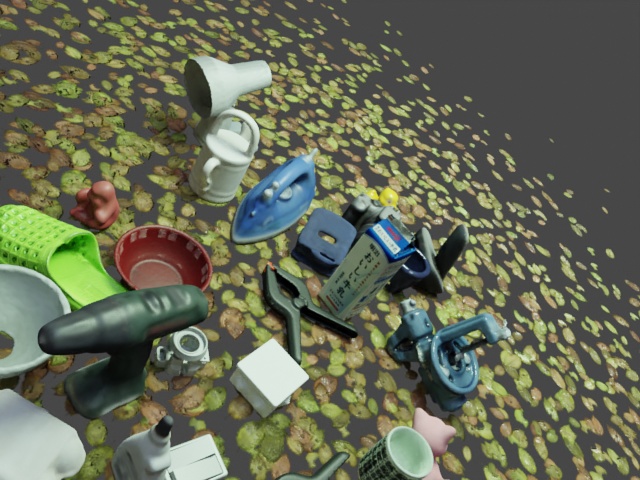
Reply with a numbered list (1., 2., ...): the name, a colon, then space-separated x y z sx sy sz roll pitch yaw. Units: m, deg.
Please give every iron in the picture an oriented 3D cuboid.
1. iron: -0.084 -0.096 1.164 0.118 0.141 0.259 37 38 3

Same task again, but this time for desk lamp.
1. desk lamp: -0.202 -0.293 1.227 0.204 0.213 0.117 -14 58 -44

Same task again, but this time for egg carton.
1. egg carton: -0.355 0.244 0.662 0.150 0.069 0.107 32 38 -3

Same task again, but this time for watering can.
1. watering can: -0.182 -0.179 1.136 0.101 0.194 0.173 20 40 -18

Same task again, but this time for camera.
1. camera: 0.113 -0.027 1.268 0.143 0.100 0.137 38 38 5

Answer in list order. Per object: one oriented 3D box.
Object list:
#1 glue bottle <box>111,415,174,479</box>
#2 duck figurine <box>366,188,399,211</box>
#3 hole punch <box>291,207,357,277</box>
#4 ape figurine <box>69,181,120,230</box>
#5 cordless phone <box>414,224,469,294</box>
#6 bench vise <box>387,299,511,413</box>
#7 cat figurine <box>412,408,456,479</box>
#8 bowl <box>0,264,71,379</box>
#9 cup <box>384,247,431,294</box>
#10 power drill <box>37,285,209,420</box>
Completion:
1. glue bottle: -0.203 0.254 0.679 0.037 0.173 0.078 -8 54 -41
2. duck figurine: 0.150 -0.088 1.373 0.078 0.086 0.104 -3 51 -38
3. hole punch: 0.011 0.004 1.168 0.109 0.091 0.101 29 38 -7
4. ape figurine: -0.370 -0.063 0.959 0.076 0.092 0.077 2 48 -35
5. cordless phone: 0.268 0.015 1.268 0.094 0.185 0.147 16 41 -22
6. bench vise: 0.224 0.183 1.030 0.207 0.219 0.122 41 38 8
7. cat figurine: 0.174 0.340 0.910 0.067 0.117 0.127 13 43 -25
8. bowl: -0.419 0.117 0.746 0.168 0.074 0.167 20 40 -18
9. cup: 0.161 0.063 1.213 0.118 0.095 0.092 28 38 -8
10. power drill: -0.257 0.139 0.732 0.230 0.208 0.075 -22 64 -47
